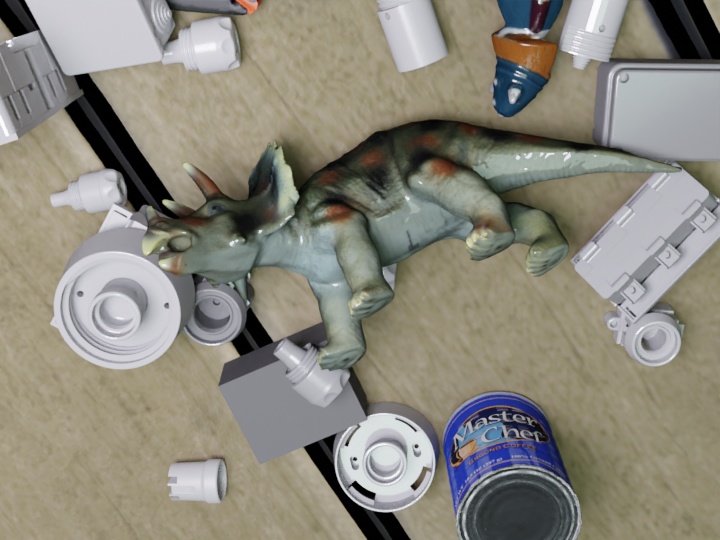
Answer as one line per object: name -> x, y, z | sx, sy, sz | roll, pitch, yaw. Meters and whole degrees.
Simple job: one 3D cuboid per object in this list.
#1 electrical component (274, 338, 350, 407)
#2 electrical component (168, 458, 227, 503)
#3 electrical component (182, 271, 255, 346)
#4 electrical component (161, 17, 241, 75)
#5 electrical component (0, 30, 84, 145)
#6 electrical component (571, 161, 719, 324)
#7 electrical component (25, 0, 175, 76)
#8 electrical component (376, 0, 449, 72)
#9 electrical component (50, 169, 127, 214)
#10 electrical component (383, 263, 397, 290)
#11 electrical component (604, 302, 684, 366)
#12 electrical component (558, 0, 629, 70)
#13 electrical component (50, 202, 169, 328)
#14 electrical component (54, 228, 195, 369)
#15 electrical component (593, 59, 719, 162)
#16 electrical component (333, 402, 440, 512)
electrical component -> -0.043, 0.082, 0.894 | 0.062, 0.043, 0.043 | 40, 104, -11
electrical component -> -0.149, 0.194, 0.988 | 0.046, 0.040, 0.040 | -2, 109, 7
electrical component -> -0.125, 0.031, 0.924 | 0.058, 0.057, 0.078 | 32, 105, -11
electrical component -> -0.129, -0.178, 0.861 | 0.062, 0.043, 0.043 | -9, 108, 4
electrical component -> -0.288, -0.128, 0.801 | 0.105, 0.186, 0.060 | -17, 108, 5
electrical component -> 0.241, -0.027, 0.897 | 0.121, 0.063, 0.078 | -48, 62, 14
electrical component -> -0.200, -0.204, 0.827 | 0.100, 0.048, 0.099 | -5, 132, 18
electrical component -> 0.037, -0.203, 0.854 | 0.043, 0.043, 0.081 | -20, 108, 6
electrical component -> -0.229, -0.064, 0.904 | 0.061, 0.035, 0.035 | -11, 108, 6
electrical component -> 0.000, 0.000, 0.922 | 0.062, 0.043, 0.043 | 6, 108, -1
electrical component -> 0.251, 0.054, 0.935 | 0.066, 0.055, 0.048 | 5, 109, -2
electrical component -> 0.187, -0.200, 0.856 | 0.043, 0.043, 0.081 | 14, 108, -5
electrical component -> -0.197, 0.009, 0.913 | 0.079, 0.063, 0.121 | 29, 106, -10
electrical component -> -0.189, 0.027, 0.852 | 0.108, 0.060, 0.108 | 0, 108, -1
electrical component -> 0.252, -0.130, 0.873 | 0.113, 0.057, 0.078 | 1, 109, -1
electrical component -> 0.024, 0.171, 0.981 | 0.099, 0.064, 0.099 | 0, 94, 3
